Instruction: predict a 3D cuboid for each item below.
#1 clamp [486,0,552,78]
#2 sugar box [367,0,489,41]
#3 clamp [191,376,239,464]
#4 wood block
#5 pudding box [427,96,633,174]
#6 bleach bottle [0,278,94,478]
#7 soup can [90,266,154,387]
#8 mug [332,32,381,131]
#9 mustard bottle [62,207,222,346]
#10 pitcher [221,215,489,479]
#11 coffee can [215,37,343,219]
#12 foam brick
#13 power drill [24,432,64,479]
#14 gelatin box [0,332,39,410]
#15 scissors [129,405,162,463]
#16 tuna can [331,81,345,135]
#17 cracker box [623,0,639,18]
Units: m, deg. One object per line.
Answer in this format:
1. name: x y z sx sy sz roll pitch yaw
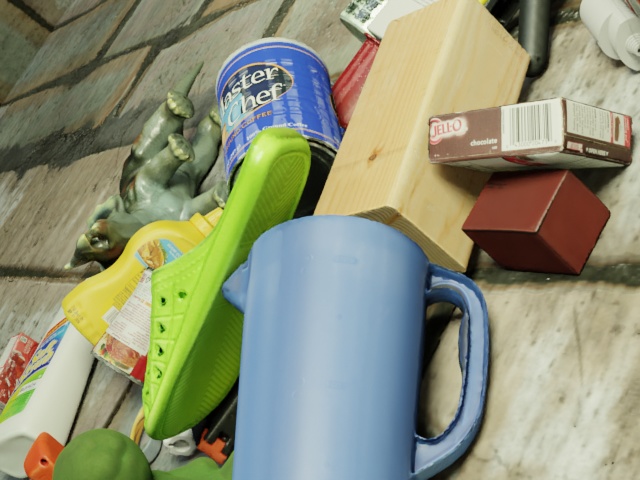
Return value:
1. clamp: 0.182 -0.221 0.898 0.120 0.039 0.172 57 134 53
2. sugar box: 0.135 -0.240 1.006 0.176 0.048 0.093 -52 54 4
3. clamp: -0.078 0.107 0.953 0.165 0.036 0.209 -27 32 41
4. wood block: 0.081 -0.079 0.829 0.091 0.090 0.206 -13 47 48
5. pudding box: 0.145 -0.070 0.742 0.114 0.089 0.039 0 88 46
6. bleach bottle: -0.304 0.146 1.238 0.103 0.068 0.250 -32 30 35
7. soup can: -0.169 0.086 1.048 0.102 0.068 0.069 -58 27 -8
8. mug: 0.056 -0.128 0.973 0.081 0.093 0.117 -53 17 9
9. mustard bottle: -0.169 0.037 1.112 0.191 0.096 0.058 -43 21 -4
10. pitcher: 0.016 0.113 0.698 0.149 0.144 0.242 -33 40 41
11. coffee can: -0.033 -0.090 0.899 0.103 0.102 0.140 -39 38 25
12. foam brick: 0.147 -0.013 0.730 0.078 0.051 0.053 4 58 59
13. power drill: -0.294 0.262 0.963 0.187 0.184 0.057 -40 27 2
14. gelatin box: -0.350 0.166 1.273 0.030 0.073 0.089 -21 39 44
15. scissors: -0.154 0.136 1.063 0.096 0.016 0.201 -37 30 24
16. tuna can: -0.003 -0.124 1.127 0.086 0.033 0.086 -38 29 26
17. cracker box: 0.291 -0.241 0.726 0.214 0.072 0.164 -32 31 14
